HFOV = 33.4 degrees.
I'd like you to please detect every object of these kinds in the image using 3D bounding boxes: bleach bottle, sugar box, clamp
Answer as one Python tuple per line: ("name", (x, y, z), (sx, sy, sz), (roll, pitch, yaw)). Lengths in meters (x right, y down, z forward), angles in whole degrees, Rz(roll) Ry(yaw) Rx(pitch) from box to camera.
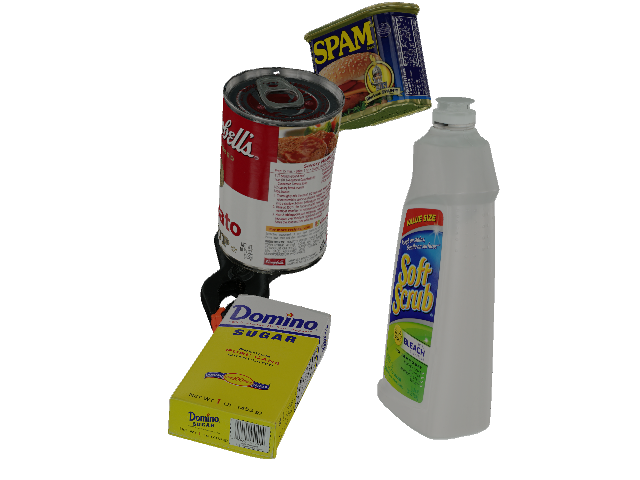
("bleach bottle", (0.091, 0.017, 0.806), (0.068, 0.251, 0.103), (-6, 18, -23))
("sugar box", (-0.057, 0.112, 0.929), (0.093, 0.048, 0.176), (13, 32, 9))
("clamp", (-0.081, 0.045, 1.250), (0.120, 0.039, 0.171), (-2, 40, 12))

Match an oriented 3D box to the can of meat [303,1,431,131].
("can of meat", (0.040, -0.141, 0.884), (0.057, 0.084, 0.102), (-7, -3, -44))

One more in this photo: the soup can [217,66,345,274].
("soup can", (-0.024, -0.040, 0.618), (0.068, 0.102, 0.068), (4, 34, -3))
